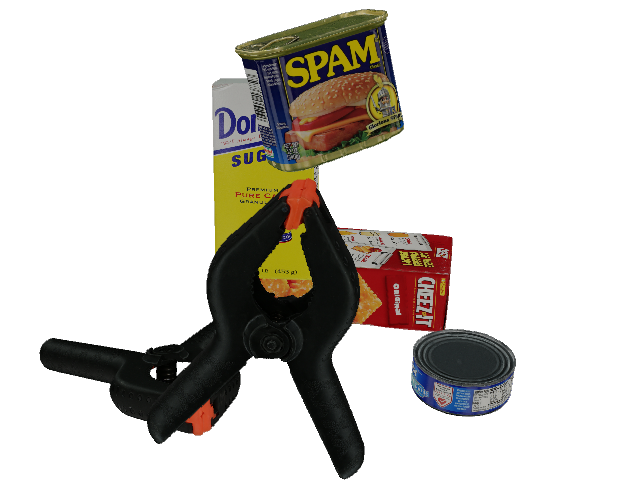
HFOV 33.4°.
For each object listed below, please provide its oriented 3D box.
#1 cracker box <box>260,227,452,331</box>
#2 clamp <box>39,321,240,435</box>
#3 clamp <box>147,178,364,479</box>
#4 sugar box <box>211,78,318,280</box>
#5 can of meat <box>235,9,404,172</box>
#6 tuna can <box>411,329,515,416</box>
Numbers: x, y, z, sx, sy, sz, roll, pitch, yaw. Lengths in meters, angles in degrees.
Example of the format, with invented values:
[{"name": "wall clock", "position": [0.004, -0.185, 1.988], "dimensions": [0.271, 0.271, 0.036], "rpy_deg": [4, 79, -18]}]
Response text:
[{"name": "cracker box", "position": [0.031, 0.038, 1.145], "dimensions": [0.214, 0.072, 0.164], "rpy_deg": [5, 15, 7]}, {"name": "clamp", "position": [-0.109, 0.097, 0.811], "dimensions": [0.164, 0.036, 0.210], "rpy_deg": [-9, 13, -27]}, {"name": "clamp", "position": [-0.034, 0.050, 0.562], "dimensions": [0.120, 0.171, 0.039], "rpy_deg": [1, 22, -2]}, {"name": "sugar box", "position": [-0.048, -0.055, 0.955], "dimensions": [0.093, 0.176, 0.048], "rpy_deg": [1, 16, 7]}, {"name": "can of meat", "position": [0.003, -0.101, 0.719], "dimensions": [0.102, 0.084, 0.058], "rpy_deg": [-21, 21, -21]}, {"name": "tuna can", "position": [0.119, 0.110, 0.896], "dimensions": [0.086, 0.034, 0.086], "rpy_deg": [2, 26, -1]}]
